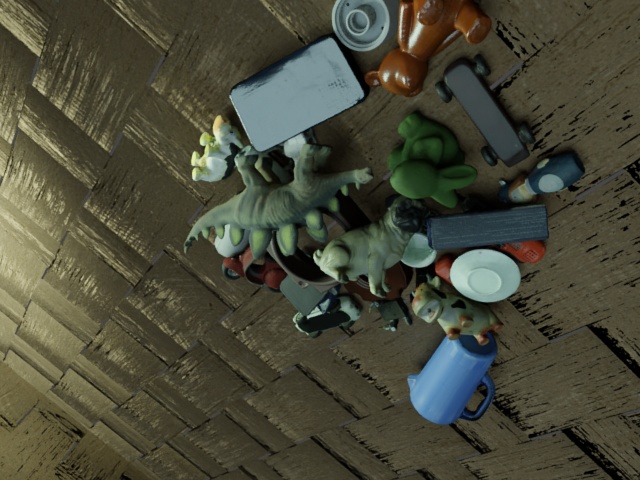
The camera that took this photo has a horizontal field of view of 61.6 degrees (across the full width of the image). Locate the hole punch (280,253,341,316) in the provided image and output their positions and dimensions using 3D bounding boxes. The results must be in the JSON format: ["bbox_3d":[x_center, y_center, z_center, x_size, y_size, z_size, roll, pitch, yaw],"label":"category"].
[{"bbox_3d":[-0.012,0.107,1.265,0.115,0.092,0.142,-51,60,15],"label":"hole punch"}]

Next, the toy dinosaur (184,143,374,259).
[{"bbox_3d":[-0.099,-0.064,1.019,0.472,0.105,0.198,-8,88,35],"label":"toy dinosaur"}]

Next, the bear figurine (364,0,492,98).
[{"bbox_3d":[0.158,-0.297,0.847,0.120,0.132,0.195,16,129,-19],"label":"bear figurine"}]

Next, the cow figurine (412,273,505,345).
[{"bbox_3d":[0.273,0.142,1.111,0.195,0.127,0.085,13,124,-30],"label":"cow figurine"}]

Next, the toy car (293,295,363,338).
[{"bbox_3d":[0.016,0.193,1.348,0.202,0.056,0.073,-25,118,40],"label":"toy car"}]

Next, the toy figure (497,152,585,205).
[{"bbox_3d":[0.376,-0.100,0.934,0.154,0.058,0.064,-30,83,42],"label":"toy figure"}]

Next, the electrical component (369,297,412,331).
[{"bbox_3d":[0.162,0.169,1.259,0.078,0.045,0.102,-11,119,35],"label":"electrical component"}]

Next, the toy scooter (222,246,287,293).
[{"bbox_3d":[-0.133,0.055,1.280,0.184,0.075,0.135,15,129,-19],"label":"toy scooter"}]

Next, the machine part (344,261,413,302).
[{"bbox_3d":[0.117,0.061,1.193,0.180,0.056,0.179,14,130,17],"label":"machine part"}]

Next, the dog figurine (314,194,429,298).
[{"bbox_3d":[0.092,-0.011,0.987,0.172,0.121,0.190,19,97,1],"label":"dog figurine"}]

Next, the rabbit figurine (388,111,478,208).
[{"bbox_3d":[0.182,-0.119,0.941,0.159,0.170,0.121,31,133,3],"label":"rabbit figurine"}]

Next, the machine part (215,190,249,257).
[{"bbox_3d":[-0.189,-0.035,1.263,0.079,0.079,0.243,33,132,1],"label":"machine part"}]

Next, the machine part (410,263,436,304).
[{"bbox_3d":[0.235,0.112,1.184,0.084,0.039,0.138,13,131,26],"label":"machine part"}]

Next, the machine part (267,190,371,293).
[{"bbox_3d":[-0.002,-0.003,1.112,0.201,0.087,0.201,-35,98,34],"label":"machine part"}]

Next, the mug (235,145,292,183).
[{"bbox_3d":[-0.118,-0.152,1.124,0.109,0.081,0.107,-40,121,11],"label":"mug"}]

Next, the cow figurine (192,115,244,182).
[{"bbox_3d":[-0.207,-0.191,1.150,0.098,0.068,0.167,8,143,-32],"label":"cow figurine"}]

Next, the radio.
[{"bbox_3d":[-0.039,-0.264,0.966,0.230,0.073,0.131,-23,107,18],"label":"radio"}]

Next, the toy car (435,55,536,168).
[{"bbox_3d":[0.279,-0.213,0.899,0.089,0.053,0.202,-34,101,29],"label":"toy car"}]

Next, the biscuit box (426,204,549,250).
[{"bbox_3d":[0.293,-0.023,0.956,0.203,0.059,0.062,-5,93,6],"label":"biscuit box"}]
